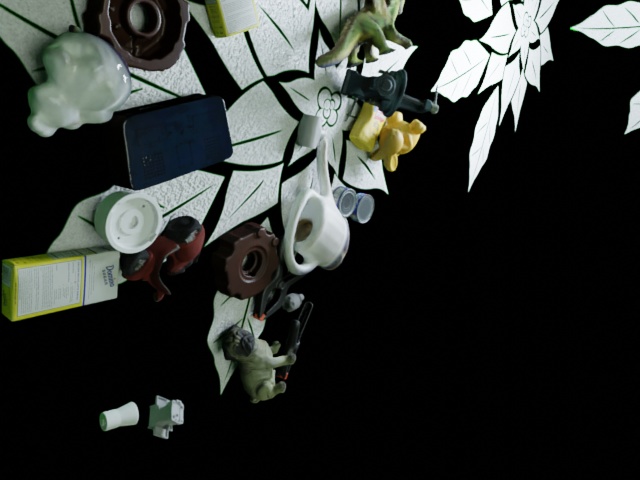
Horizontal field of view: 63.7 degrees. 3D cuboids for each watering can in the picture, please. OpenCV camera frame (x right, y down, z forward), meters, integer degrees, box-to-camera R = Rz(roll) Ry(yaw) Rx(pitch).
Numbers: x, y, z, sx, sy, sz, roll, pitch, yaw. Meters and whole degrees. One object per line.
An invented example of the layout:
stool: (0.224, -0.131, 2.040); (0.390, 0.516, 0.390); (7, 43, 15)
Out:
watering can: (0.004, -0.066, 1.319); (0.221, 0.104, 0.352); (40, 62, -52)

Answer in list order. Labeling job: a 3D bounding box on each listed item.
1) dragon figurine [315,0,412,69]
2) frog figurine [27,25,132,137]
dragon figurine: (0.106, -0.565, 1.280); (0.415, 0.122, 0.241); (-27, 107, -45)
frog figurine: (-0.365, -0.225, 0.765); (0.134, 0.123, 0.163); (87, 26, -55)
